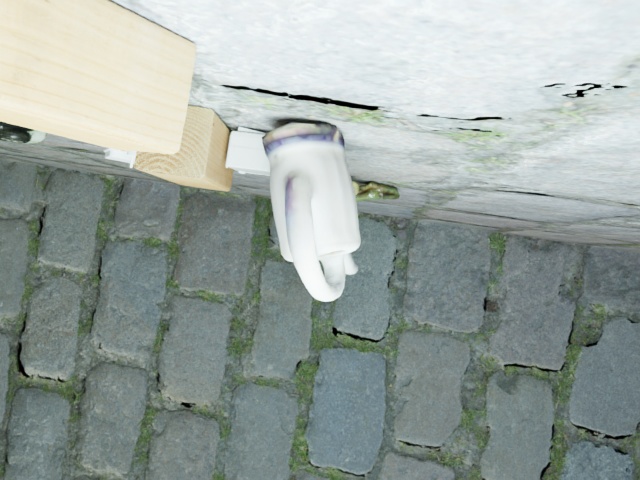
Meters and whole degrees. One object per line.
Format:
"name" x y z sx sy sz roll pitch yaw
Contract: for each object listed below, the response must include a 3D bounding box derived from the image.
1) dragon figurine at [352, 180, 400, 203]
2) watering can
"dragon figurine" 0.075 -0.095 1.255 0.242 0.122 0.410 0 -1 22
"watering can" 0.002 -0.035 0.697 0.104 0.225 0.347 -10 -3 10
